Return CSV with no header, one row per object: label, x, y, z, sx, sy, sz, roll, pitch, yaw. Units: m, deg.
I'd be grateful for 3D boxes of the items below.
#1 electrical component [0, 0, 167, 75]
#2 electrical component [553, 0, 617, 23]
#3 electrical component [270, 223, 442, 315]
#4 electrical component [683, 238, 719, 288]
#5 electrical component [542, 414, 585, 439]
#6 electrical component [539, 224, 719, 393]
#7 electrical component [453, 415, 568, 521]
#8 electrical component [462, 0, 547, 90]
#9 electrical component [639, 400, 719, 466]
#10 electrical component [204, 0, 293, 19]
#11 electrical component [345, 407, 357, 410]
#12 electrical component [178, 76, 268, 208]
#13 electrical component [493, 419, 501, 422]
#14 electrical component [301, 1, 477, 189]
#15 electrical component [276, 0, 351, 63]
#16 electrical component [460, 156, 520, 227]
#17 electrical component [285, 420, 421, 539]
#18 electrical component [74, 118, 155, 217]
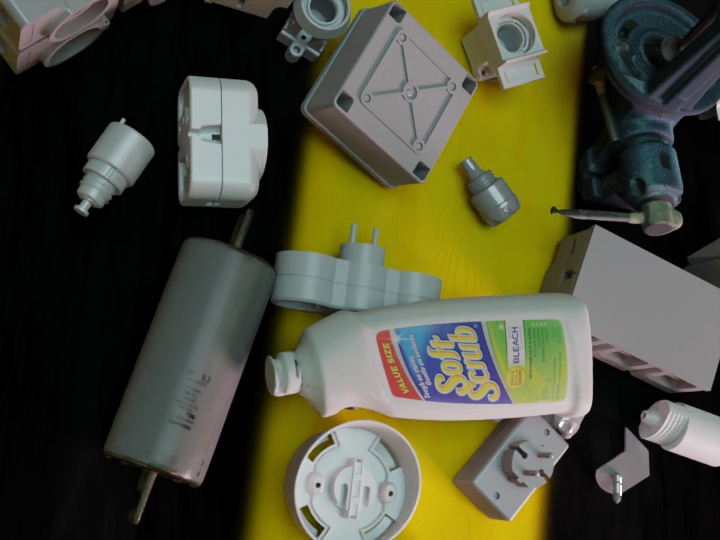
electrical component,-0.186,-0.224,0.795,0.186,0.105,0.060,-38,95,-21
electrical component,0.210,-0.247,0.977,0.062,0.048,0.048,-1,81,-27
electrical component,0.000,0.000,0.854,0.138,0.052,0.073,11,78,-19
electrical component,0.344,-0.001,0.955,0.062,0.096,0.061,-27,91,-21
electrical component,0.178,0.110,0.911,0.035,0.035,0.061,38,69,-11
electrical component,0.235,0.037,0.928,0.150,0.062,0.089,25,74,-14
electrical component,0.130,0.155,0.864,0.047,0.076,0.083,46,70,-8
electrical component,0.122,-0.194,0.924,0.042,0.064,0.081,-18,87,-20
electrical component,0.281,0.139,0.938,0.081,0.043,0.043,20,75,-16
electrical component,-0.072,-0.289,0.856,0.062,0.089,0.150,13,77,-17
electrical component,-0.012,0.076,0.842,0.045,0.045,0.055,29,72,-13
electrical component,-0.107,-0.098,0.831,0.059,0.054,0.095,1,81,-20
electrical component,0.091,0.106,0.880,0.061,0.035,0.035,32,72,-15
electrical component,0.025,-0.140,0.870,0.109,0.056,0.108,39,70,-28
electrical component,-0.036,-0.205,0.874,0.048,0.055,0.066,31,72,-13
electrical component,0.107,-0.069,0.915,0.035,0.035,0.061,-37,92,-21
electrical component,-0.007,0.164,0.819,0.099,0.064,0.099,3,80,-19
electrical component,-0.187,-0.074,0.806,0.040,0.040,0.078,35,72,-12
